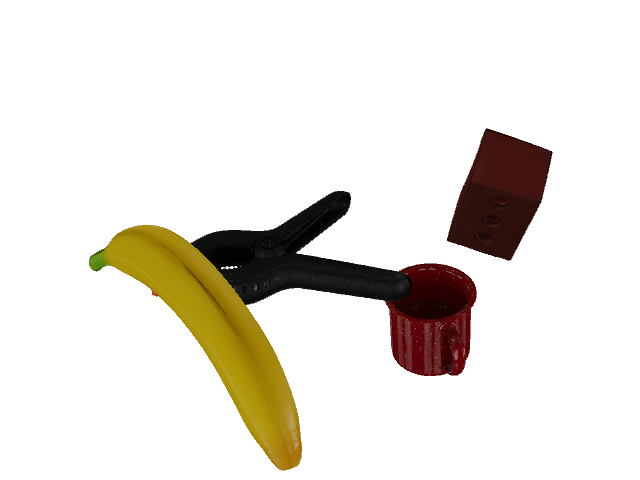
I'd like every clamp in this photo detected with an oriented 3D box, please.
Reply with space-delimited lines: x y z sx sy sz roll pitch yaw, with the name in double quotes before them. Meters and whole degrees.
"clamp" -0.042 0.011 0.918 0.210 0.036 0.164 -7 31 -9

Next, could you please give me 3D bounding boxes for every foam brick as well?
"foam brick" 0.131 -0.033 0.785 0.053 0.051 0.078 18 -35 5

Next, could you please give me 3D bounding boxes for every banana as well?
"banana" -0.070 0.051 0.652 0.037 0.198 0.070 -29 -28 -35

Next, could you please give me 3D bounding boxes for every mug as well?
"mug" 0.116 0.089 1.077 0.093 0.081 0.117 -17 38 -15
